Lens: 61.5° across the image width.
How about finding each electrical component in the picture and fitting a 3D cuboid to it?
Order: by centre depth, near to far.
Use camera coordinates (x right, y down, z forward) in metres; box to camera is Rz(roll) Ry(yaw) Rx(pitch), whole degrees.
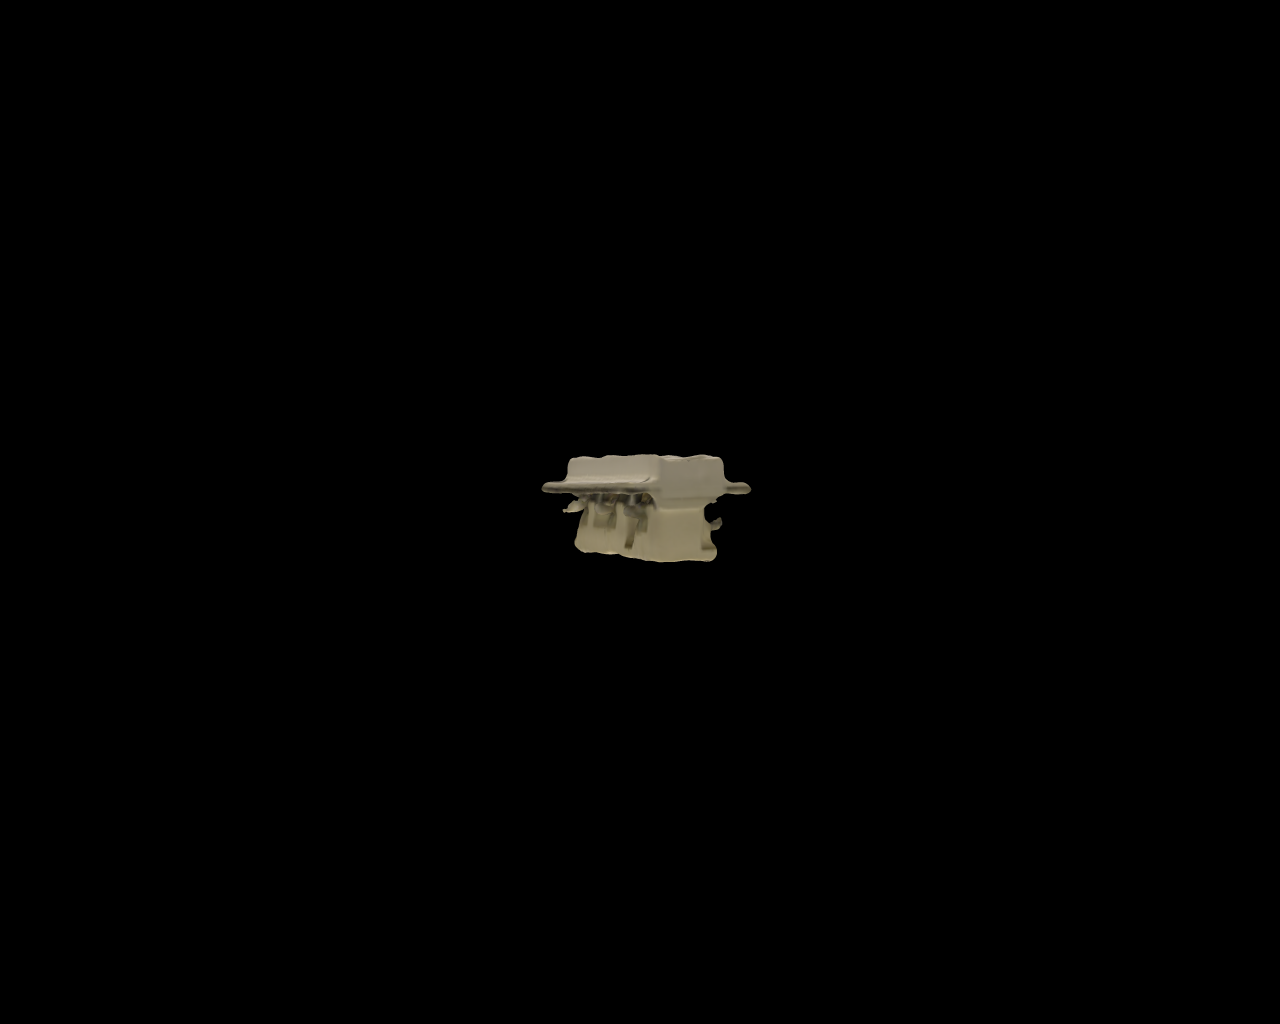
[{"bbox_3d":[0.001,-0.003,0.650,0.079,0.063,0.121,-1,3,-28],"label":"electrical component"}]
